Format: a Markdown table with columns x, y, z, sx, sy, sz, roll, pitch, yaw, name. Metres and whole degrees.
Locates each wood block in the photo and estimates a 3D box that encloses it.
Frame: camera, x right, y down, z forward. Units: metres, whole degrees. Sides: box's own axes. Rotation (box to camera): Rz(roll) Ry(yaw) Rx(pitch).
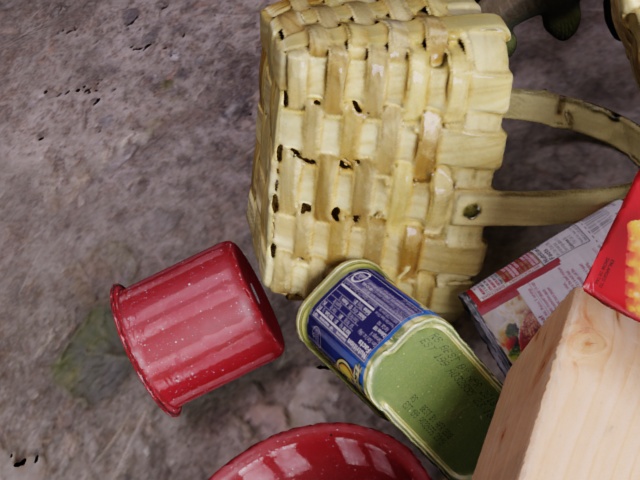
| x | y | z | sx | sy | sz | roll | pitch | yaw | name |
| --- | --- | --- | --- | --- | --- | --- | --- | --- | --- |
| 0.100 | 0.135 | 0.418 | 0.091 | 0.090 | 0.206 | 24 | 56 | 3 | wood block |

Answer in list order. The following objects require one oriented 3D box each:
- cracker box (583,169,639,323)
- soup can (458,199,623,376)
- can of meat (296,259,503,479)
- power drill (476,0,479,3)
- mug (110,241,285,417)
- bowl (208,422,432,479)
| x | y | z | sx | sy | sz | roll | pitch | yaw | name |
| --- | --- | --- | --- | --- | --- | --- | --- | --- | --- |
| 0.224 | 0.047 | 0.366 | 0.214 | 0.163 | 0.072 | 36 | 108 | 44 | cracker box |
| 0.133 | 0.031 | 0.555 | 0.102 | 0.068 | 0.068 | -31 | 36 | 3 | soup can |
| 0.047 | 0.066 | 0.540 | 0.057 | 0.102 | 0.084 | -45 | 27 | -4 | can of meat |
| 0.116 | -0.223 | 0.776 | 0.185 | 0.187 | 0.057 | -16 | 83 | 26 | power drill |
| -0.074 | 0.052 | 0.684 | 0.081 | 0.093 | 0.117 | -26 | 1 | 2 | mug |
| -0.005 | 0.170 | 0.514 | 0.162 | 0.055 | 0.162 | -21 | 38 | 17 | bowl |
